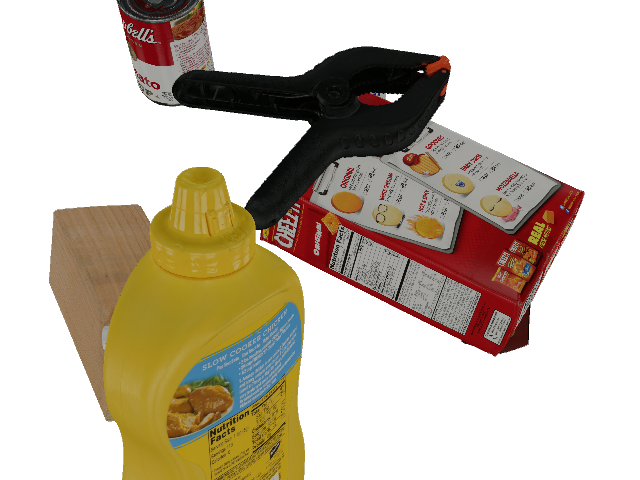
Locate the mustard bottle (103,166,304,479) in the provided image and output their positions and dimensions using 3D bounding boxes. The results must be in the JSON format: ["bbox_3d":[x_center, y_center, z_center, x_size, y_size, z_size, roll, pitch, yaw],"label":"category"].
[{"bbox_3d":[-0.047,0.057,0.450,0.058,0.192,0.096,27,40,33],"label":"mustard bottle"}]

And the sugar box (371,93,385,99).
[{"bbox_3d":[0.030,-0.074,1.070,0.048,0.176,0.093,5,12,19],"label":"sugar box"}]

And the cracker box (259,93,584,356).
[{"bbox_3d":[0.083,-0.019,0.860,0.214,0.072,0.164,26,44,14],"label":"cracker box"}]

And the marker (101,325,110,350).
[{"bbox_3d":[-0.107,0.074,0.822,0.121,0.020,0.020,-1,0,0],"label":"marker"}]

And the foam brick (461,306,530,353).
[{"bbox_3d":[0.182,0.071,1.104,0.053,0.078,0.051,13,19,42],"label":"foam brick"}]

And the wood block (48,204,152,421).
[{"bbox_3d":[-0.182,0.060,0.992,0.090,0.091,0.206,-5,36,-28],"label":"wood block"}]

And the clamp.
[{"bbox_3d":[0.006,-0.068,0.644,0.171,0.120,0.039,-13,-26,-10],"label":"clamp"}]

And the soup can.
[{"bbox_3d":[-0.123,-0.167,0.865,0.068,0.068,0.102,0,-33,2],"label":"soup can"}]
